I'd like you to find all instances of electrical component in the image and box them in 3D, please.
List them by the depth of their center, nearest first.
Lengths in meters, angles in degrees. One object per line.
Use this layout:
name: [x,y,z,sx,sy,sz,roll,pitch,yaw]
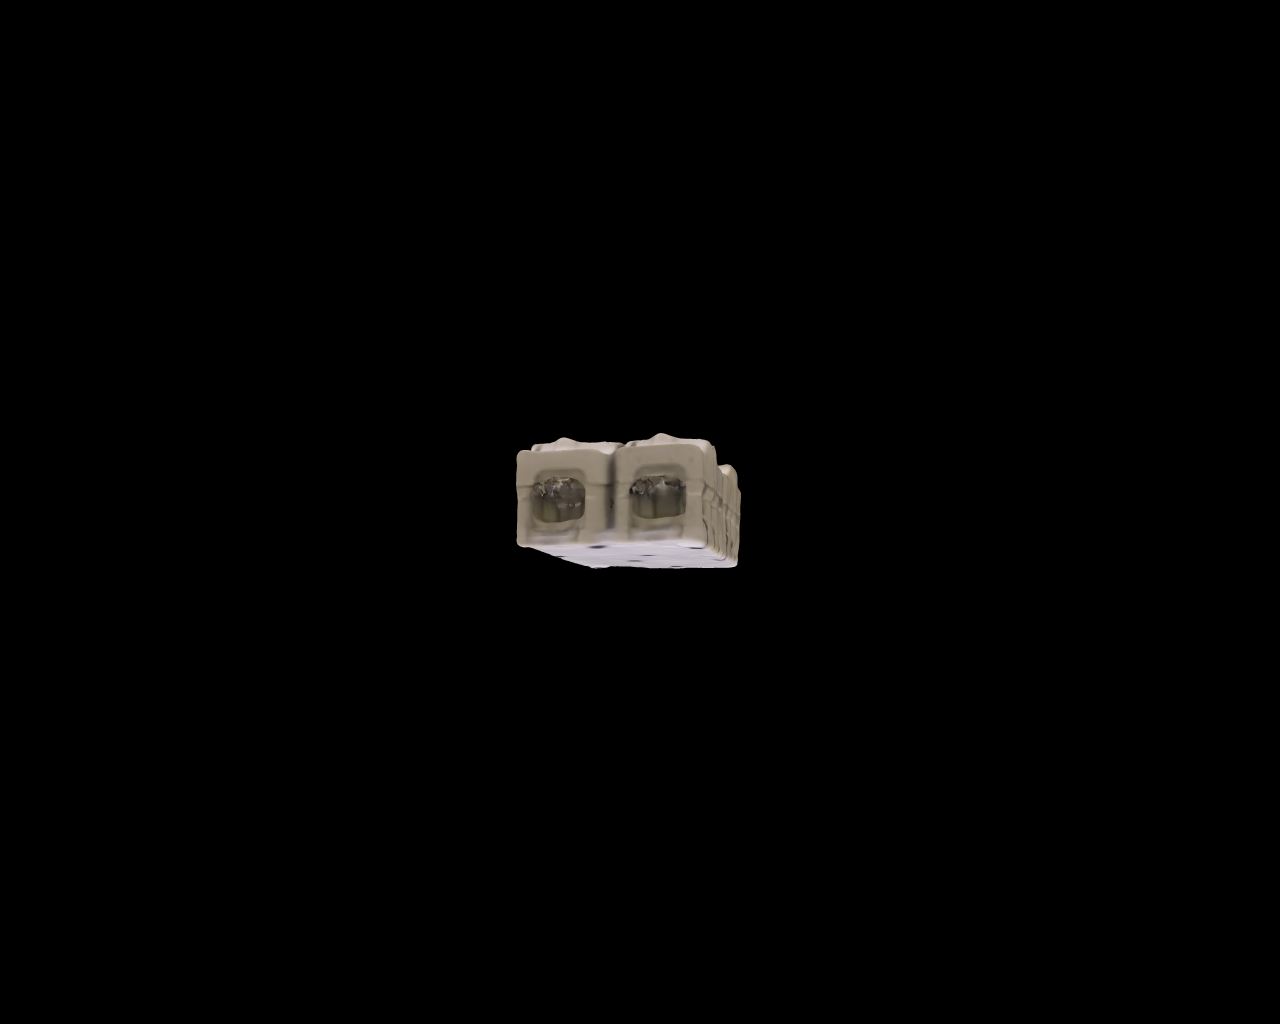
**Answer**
electrical component: [0.001,-0.003,0.650,0.105,0.060,0.186,-1,-7,11]
